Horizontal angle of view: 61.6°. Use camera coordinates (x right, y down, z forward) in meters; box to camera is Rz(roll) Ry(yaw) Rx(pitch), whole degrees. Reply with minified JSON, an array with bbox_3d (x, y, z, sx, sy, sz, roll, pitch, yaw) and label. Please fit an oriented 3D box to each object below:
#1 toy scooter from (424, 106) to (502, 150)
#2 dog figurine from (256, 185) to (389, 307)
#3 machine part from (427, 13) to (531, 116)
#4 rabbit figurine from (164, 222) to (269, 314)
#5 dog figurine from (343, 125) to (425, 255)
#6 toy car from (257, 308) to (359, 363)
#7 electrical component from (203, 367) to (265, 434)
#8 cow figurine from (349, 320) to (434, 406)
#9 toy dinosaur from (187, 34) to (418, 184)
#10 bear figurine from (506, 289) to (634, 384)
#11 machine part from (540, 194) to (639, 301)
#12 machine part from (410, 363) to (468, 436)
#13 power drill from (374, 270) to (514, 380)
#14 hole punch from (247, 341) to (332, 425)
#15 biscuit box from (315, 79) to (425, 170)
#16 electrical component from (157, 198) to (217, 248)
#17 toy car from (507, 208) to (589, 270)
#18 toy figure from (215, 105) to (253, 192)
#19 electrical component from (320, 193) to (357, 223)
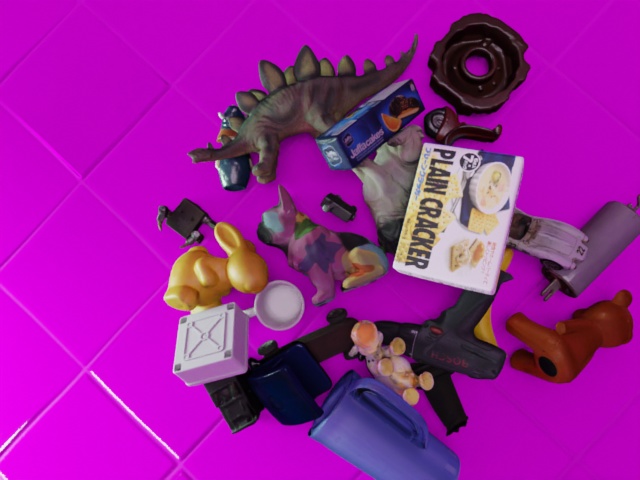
[{"bbox_3d":[0.260,-0.151,0.952,0.135,0.075,0.183,-4,82,2],"label":"toy scooter"},{"bbox_3d":[-0.002,-0.003,0.942,0.192,0.108,0.219,-26,83,2],"label":"dog figurine"},{"bbox_3d":[0.283,-0.313,0.969,0.179,0.056,0.179,0,85,3],"label":"machine part"},{"bbox_3d":[-0.160,0.058,0.933,0.173,0.121,0.162,-9,53,29],"label":"rabbit figurine"},{"bbox_3d":[0.147,-0.088,0.952,0.172,0.121,0.190,-32,100,3],"label":"dog figurine"},{"bbox_3d":[-0.018,0.194,0.955,0.202,0.053,0.089,-26,103,5],"label":"toy car"},{"bbox_3d":[-0.150,0.252,0.928,0.058,0.115,0.134,-29,87,-1],"label":"electrical component"},{"bbox_3d":[0.106,0.202,0.913,0.068,0.098,0.167,-43,97,-23],"label":"cow figurine"},{"bbox_3d":[-0.012,-0.237,0.950,0.471,0.105,0.198,-21,86,-12],"label":"toy dinosaur"},{"bbox_3d":[0.433,0.155,0.916,0.196,0.132,0.120,-30,119,-23],"label":"bear figurine"},{"bbox_3d":[0.472,0.016,0.930,0.079,0.079,0.243,45,88,4],"label":"machine part"},{"bbox_3d":[0.218,0.270,0.947,0.084,0.039,0.139,-22,84,-4],"label":"machine part"},{"bbox_3d":[0.218,0.119,0.915,0.232,0.086,0.207,24,88,23],"label":"power drill"},{"bbox_3d":[-0.055,0.249,0.894,0.116,0.092,0.142,-34,101,17],"label":"hole punch"},{"bbox_3d":[0.086,-0.190,0.887,0.203,0.059,0.062,-41,115,-26],"label":"biscuit box"},{"bbox_3d":[-0.247,-0.032,0.984,0.102,0.045,0.078,43,91,4],"label":"electrical component"},{"bbox_3d":[0.351,-0.012,0.919,0.202,0.056,0.073,24,72,27],"label":"toy car"},{"bbox_3d":[-0.160,-0.168,0.981,0.058,0.064,0.154,-10,79,40],"label":"toy figure"},{"bbox_3d":[0.035,-0.056,0.948,0.063,0.094,0.021,34,110,5],"label":"electrical component"}]
